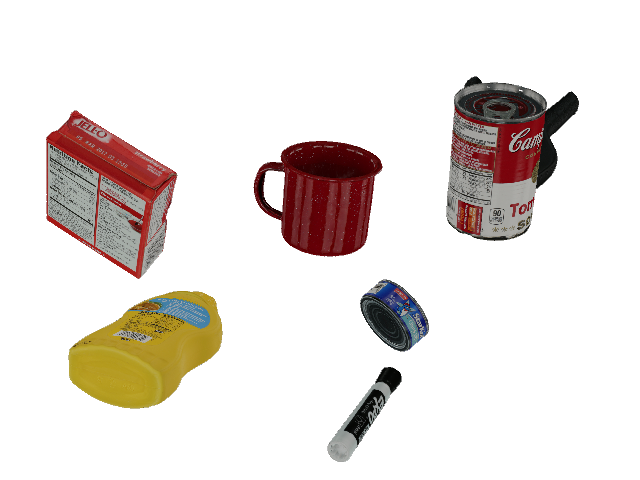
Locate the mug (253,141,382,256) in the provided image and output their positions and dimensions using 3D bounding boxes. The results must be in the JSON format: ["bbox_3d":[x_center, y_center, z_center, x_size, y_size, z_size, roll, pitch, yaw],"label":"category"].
[{"bbox_3d":[-0.005,-0.039,0.989,0.117,0.081,0.093,9,26,7],"label":"mug"}]

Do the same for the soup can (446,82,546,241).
[{"bbox_3d":[0.131,-0.059,0.808,0.068,0.102,0.068,0,31,0],"label":"soup can"}]

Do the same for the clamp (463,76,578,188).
[{"bbox_3d":[0.192,-0.108,1.088,0.120,0.039,0.171,12,45,14],"label":"clamp"}]

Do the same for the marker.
[{"bbox_3d":[0.037,0.135,0.848,0.020,0.020,0.121,0,23,26],"label":"marker"}]

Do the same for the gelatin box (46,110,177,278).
[{"bbox_3d":[-0.128,-0.027,0.644,0.073,0.030,0.089,31,-35,7],"label":"gelatin box"}]

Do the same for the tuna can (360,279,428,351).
[{"bbox_3d":[0.088,0.091,1.282,0.033,0.086,0.086,-38,17,-23],"label":"tuna can"}]

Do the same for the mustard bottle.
[{"bbox_3d":[-0.147,0.091,1.003,0.096,0.058,0.191,10,20,18],"label":"mustard bottle"}]
